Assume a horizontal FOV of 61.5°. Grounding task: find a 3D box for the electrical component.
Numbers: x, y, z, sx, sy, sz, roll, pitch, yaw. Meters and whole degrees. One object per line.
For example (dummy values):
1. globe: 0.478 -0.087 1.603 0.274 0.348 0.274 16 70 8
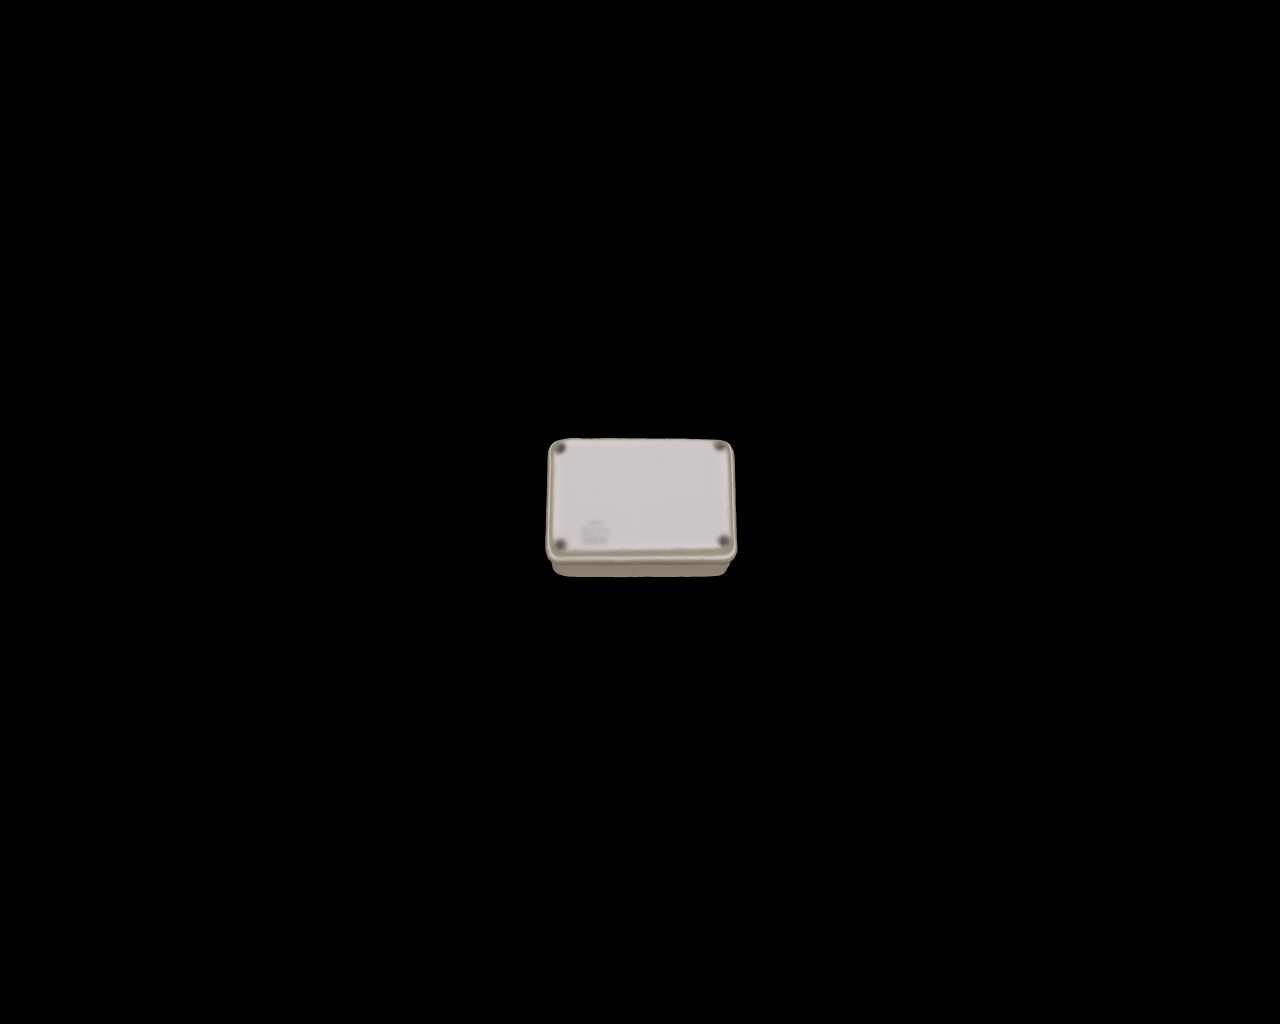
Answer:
1. electrical component: 0.001 -0.003 0.650 0.113 0.078 0.057 0 -17 0
